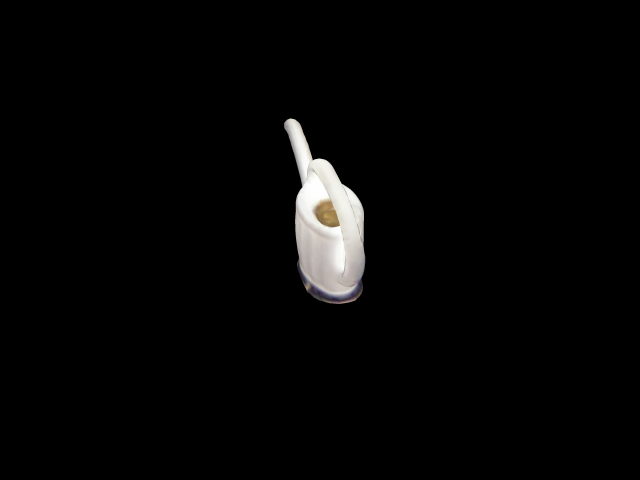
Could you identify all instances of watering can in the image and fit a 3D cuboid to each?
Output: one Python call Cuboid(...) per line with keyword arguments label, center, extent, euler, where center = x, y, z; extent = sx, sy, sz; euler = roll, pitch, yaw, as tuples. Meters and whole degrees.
Cuboid(label="watering can", center=(0.003, -0.043, 0.850), extent=(0.104, 0.219, 0.355), euler=(-11, 41, -13))
